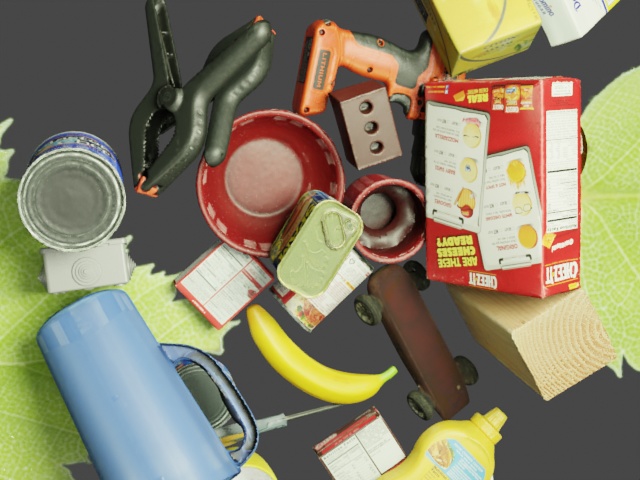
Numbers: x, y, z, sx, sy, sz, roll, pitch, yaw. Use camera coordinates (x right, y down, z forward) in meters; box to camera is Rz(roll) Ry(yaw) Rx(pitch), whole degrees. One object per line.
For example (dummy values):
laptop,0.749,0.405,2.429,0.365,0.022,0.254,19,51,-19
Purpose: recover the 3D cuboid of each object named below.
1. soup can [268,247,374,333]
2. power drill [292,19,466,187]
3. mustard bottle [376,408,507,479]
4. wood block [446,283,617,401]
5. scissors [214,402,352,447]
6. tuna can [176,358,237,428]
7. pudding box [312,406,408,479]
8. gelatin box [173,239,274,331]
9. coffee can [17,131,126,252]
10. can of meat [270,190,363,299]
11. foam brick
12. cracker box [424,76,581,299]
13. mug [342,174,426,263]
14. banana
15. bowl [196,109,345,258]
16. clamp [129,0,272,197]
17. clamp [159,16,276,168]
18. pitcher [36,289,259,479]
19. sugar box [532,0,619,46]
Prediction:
soup can,0.002,0.045,1.194,0.102,0.068,0.068,-44,107,0
power drill,0.068,-0.159,1.171,0.187,0.057,0.184,7,97,-16
mustard bottle,0.144,0.267,1.237,0.191,0.058,0.096,-44,101,-2
wood block,0.227,0.086,1.176,0.091,0.206,0.090,-31,106,-4
scissors,-0.065,0.217,1.237,0.201,0.096,0.016,-6,71,-38
tuna can,-0.138,0.175,1.212,0.086,0.034,0.086,-2,103,-11
pudding box,0.058,0.269,1.270,0.090,0.039,0.113,-33,105,-4
gelatin box,-0.107,0.044,1.192,0.089,0.030,0.073,-43,106,-1
coffee can,-0.250,-0.052,1.084,0.102,0.140,0.103,-2,102,-11
can of meat,-0.007,0.001,1.115,0.057,0.084,0.102,30,95,-16
foam brick,0.048,-0.122,1.117,0.053,0.051,0.078,-19,110,-7
cracker box,0.186,-0.059,1.096,0.071,0.164,0.214,-9,101,-37
mug,0.080,-0.030,1.186,0.117,0.081,0.093,-11,104,-9
banana,-0.008,0.142,1.233,0.197,0.037,0.069,26,74,-18
bowl,-0.057,-0.064,1.165,0.162,0.055,0.162,-2,103,-11
clamp,-0.150,-0.149,1.088,0.036,0.165,0.210,17,100,-56
clamp,-0.098,-0.154,1.114,0.171,0.120,0.039,-50,146,1
pitcher,-0.186,0.172,1.117,0.145,0.149,0.243,-39,77,35
sugar box,0.284,-0.288,1.146,0.176,0.048,0.093,-40,109,-36
